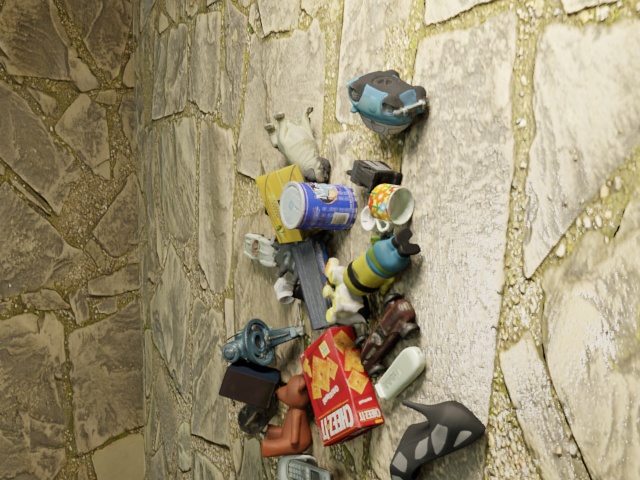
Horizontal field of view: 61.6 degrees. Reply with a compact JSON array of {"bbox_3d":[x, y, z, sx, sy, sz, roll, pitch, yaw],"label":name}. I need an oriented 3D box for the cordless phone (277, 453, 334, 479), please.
[{"bbox_3d":[-0.019,0.581,1.251,0.184,0.088,0.146,-12,78,54],"label":"cordless phone"}]

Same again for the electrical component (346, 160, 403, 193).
[{"bbox_3d":[0.101,-0.132,1.073,0.119,0.075,0.047,47,130,52],"label":"electrical component"}]

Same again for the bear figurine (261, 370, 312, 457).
[{"bbox_3d":[-0.075,0.413,1.301,0.120,0.132,0.195,-67,-25,-81],"label":"bear figurine"}]

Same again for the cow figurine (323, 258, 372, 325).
[{"bbox_3d":[0.059,0.105,1.135,0.167,0.098,0.068,-96,21,-48],"label":"cow figurine"}]

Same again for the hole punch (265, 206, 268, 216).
[{"bbox_3d":[-0.073,-0.095,1.348,0.116,0.092,0.142,38,118,49],"label":"hole punch"}]

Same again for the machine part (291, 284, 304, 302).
[{"bbox_3d":[-0.021,0.147,1.302,0.139,0.039,0.084,24,118,54],"label":"machine part"}]

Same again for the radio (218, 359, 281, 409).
[{"bbox_3d":[-0.174,0.363,1.378,0.229,0.131,0.073,111,177,-85],"label":"radio"}]

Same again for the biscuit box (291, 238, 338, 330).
[{"bbox_3d":[-0.004,0.098,1.215,0.063,0.059,0.202,-21,75,26],"label":"biscuit box"}]

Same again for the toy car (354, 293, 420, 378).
[{"bbox_3d":[0.123,0.191,1.051,0.202,0.053,0.089,-59,46,38],"label":"toy car"}]

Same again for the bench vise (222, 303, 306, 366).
[{"bbox_3d":[-0.129,0.255,1.384,0.241,0.223,0.129,-20,74,25],"label":"bench vise"}]

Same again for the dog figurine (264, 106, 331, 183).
[{"bbox_3d":[-0.052,-0.205,1.309,0.172,0.121,0.190,148,105,-81],"label":"dog figurine"}]

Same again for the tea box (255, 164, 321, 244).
[{"bbox_3d":[-0.075,-0.082,1.256,0.098,0.068,0.169,-10,103,53],"label":"tea box"}]

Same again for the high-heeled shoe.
[{"bbox_3d":[0.202,0.370,0.927,0.145,0.086,0.248,14,123,28],"label":"high-heeled shoe"}]

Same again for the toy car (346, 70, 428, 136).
[{"bbox_3d":[0.127,-0.252,1.019,0.162,0.109,0.102,41,147,38],"label":"toy car"}]

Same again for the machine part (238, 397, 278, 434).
[{"bbox_3d":[-0.161,0.450,1.406,0.243,0.079,0.079,51,-144,-83],"label":"machine part"}]

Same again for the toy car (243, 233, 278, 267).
[{"bbox_3d":[-0.162,0.027,1.518,0.202,0.056,0.073,18,105,58],"label":"toy car"}]

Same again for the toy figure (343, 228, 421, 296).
[{"bbox_3d":[0.112,0.044,1.034,0.180,0.089,0.082,-47,42,51],"label":"toy figure"}]

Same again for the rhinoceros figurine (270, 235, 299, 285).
[{"bbox_3d":[-0.071,0.044,1.351,0.191,0.073,0.112,33,118,54],"label":"rhinoceros figurine"}]

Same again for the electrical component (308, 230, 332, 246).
[{"bbox_3d":[-0.003,-0.004,1.289,0.094,0.021,0.063,-47,51,48],"label":"electrical component"}]
